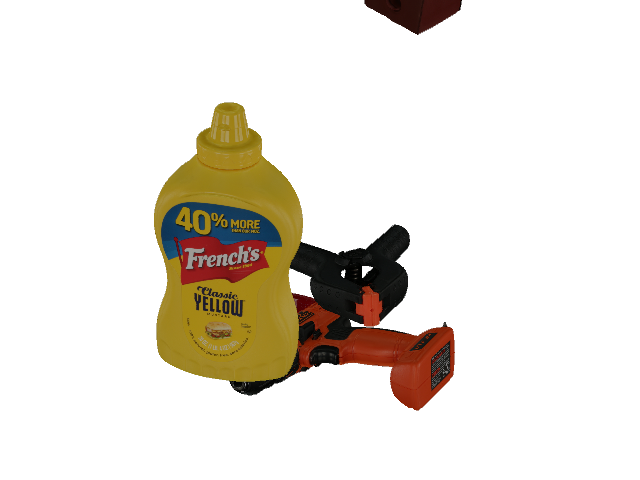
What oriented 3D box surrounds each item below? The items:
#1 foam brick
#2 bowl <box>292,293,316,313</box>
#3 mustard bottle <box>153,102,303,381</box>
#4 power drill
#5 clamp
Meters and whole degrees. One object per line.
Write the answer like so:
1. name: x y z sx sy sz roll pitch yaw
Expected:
1. foam brick: 0.069 -0.194 0.741 0.053 0.078 0.051 35 53 25
2. bowl: -0.051 0.124 1.360 0.162 0.055 0.162 5 23 -2
3. mustard bottle: -0.060 0.001 0.700 0.096 0.192 0.058 8 30 8
4. power drill: 0.025 0.116 1.052 0.188 0.057 0.184 9 22 28
5. clamp: 0.018 0.026 0.891 0.120 0.039 0.171 -9 17 5
